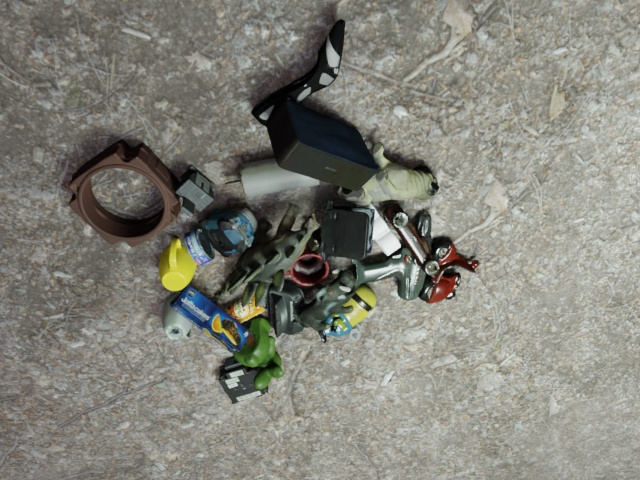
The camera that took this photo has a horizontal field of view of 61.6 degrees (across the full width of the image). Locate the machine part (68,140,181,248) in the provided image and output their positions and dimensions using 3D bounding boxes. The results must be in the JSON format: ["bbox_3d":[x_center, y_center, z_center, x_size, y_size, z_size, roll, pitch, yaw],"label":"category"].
[{"bbox_3d":[-0.420,-0.096,1.171,0.201,0.087,0.200,-30,121,13],"label":"machine part"}]

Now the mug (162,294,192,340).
[{"bbox_3d":[-0.357,0.208,1.355,0.081,0.107,0.109,-11,121,2],"label":"mug"}]

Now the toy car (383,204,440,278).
[{"bbox_3d":[0.216,0.001,1.244,0.053,0.089,0.202,-37,102,-4],"label":"toy car"}]

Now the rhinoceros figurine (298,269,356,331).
[{"bbox_3d":[0.021,0.142,1.305,0.112,0.073,0.190,22,124,-36],"label":"rhinoceros figurine"}]

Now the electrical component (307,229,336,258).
[{"bbox_3d":[-0.003,-0.005,1.274,0.078,0.102,0.045,4,131,-36],"label":"electrical component"}]

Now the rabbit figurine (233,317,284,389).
[{"bbox_3d":[-0.147,0.310,1.434,0.121,0.159,0.170,-33,136,3],"label":"rabbit figurine"}]

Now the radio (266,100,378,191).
[{"bbox_3d":[0.005,-0.189,1.090,0.229,0.131,0.073,13,137,-44],"label":"radio"}]

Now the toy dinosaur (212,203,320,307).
[{"bbox_3d":[-0.135,0.051,1.232,0.105,0.198,0.471,36,145,-13],"label":"toy dinosaur"}]

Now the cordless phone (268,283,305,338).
[{"bbox_3d":[-0.041,0.171,1.399,0.184,0.089,0.146,-9,122,-15],"label":"cordless phone"}]

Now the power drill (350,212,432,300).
[{"bbox_3d":[0.173,0.043,1.336,0.207,0.086,0.231,-7,114,-10],"label":"power drill"}]

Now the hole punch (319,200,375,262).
[{"bbox_3d":[0.064,-0.020,1.205,0.116,0.092,0.142,9,106,21],"label":"hole punch"}]

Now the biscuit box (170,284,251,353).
[{"bbox_3d":[-0.269,0.193,1.316,0.202,0.063,0.059,41,151,-15],"label":"biscuit box"}]

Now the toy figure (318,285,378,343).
[{"bbox_3d":[0.068,0.189,1.389,0.180,0.082,0.089,-31,127,-4],"label":"toy figure"}]

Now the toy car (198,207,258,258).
[{"bbox_3d":[-0.197,-0.030,1.223,0.162,0.103,0.109,-10,121,54],"label":"toy car"}]

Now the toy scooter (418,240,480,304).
[{"bbox_3d":[0.334,0.088,1.383,0.135,0.075,0.183,8,116,-13],"label":"toy scooter"}]

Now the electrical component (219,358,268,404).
[{"bbox_3d":[-0.218,0.387,1.514,0.115,0.058,0.134,-17,122,2],"label":"electrical component"}]

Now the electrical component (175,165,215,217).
[{"bbox_3d":[-0.272,-0.102,1.164,0.048,0.119,0.074,-40,115,18],"label":"electrical component"}]

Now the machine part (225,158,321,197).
[{"bbox_3d":[-0.088,-0.145,1.184,0.243,0.079,0.079,-11,123,-1],"label":"machine part"}]

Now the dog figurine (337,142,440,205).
[{"bbox_3d":[0.157,-0.118,1.227,0.190,0.121,0.172,21,154,-38],"label":"dog figurine"}]

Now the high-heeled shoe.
[{"bbox_3d":[-0.045,-0.329,1.069,0.145,0.086,0.248,11,124,-12],"label":"high-heeled shoe"}]
